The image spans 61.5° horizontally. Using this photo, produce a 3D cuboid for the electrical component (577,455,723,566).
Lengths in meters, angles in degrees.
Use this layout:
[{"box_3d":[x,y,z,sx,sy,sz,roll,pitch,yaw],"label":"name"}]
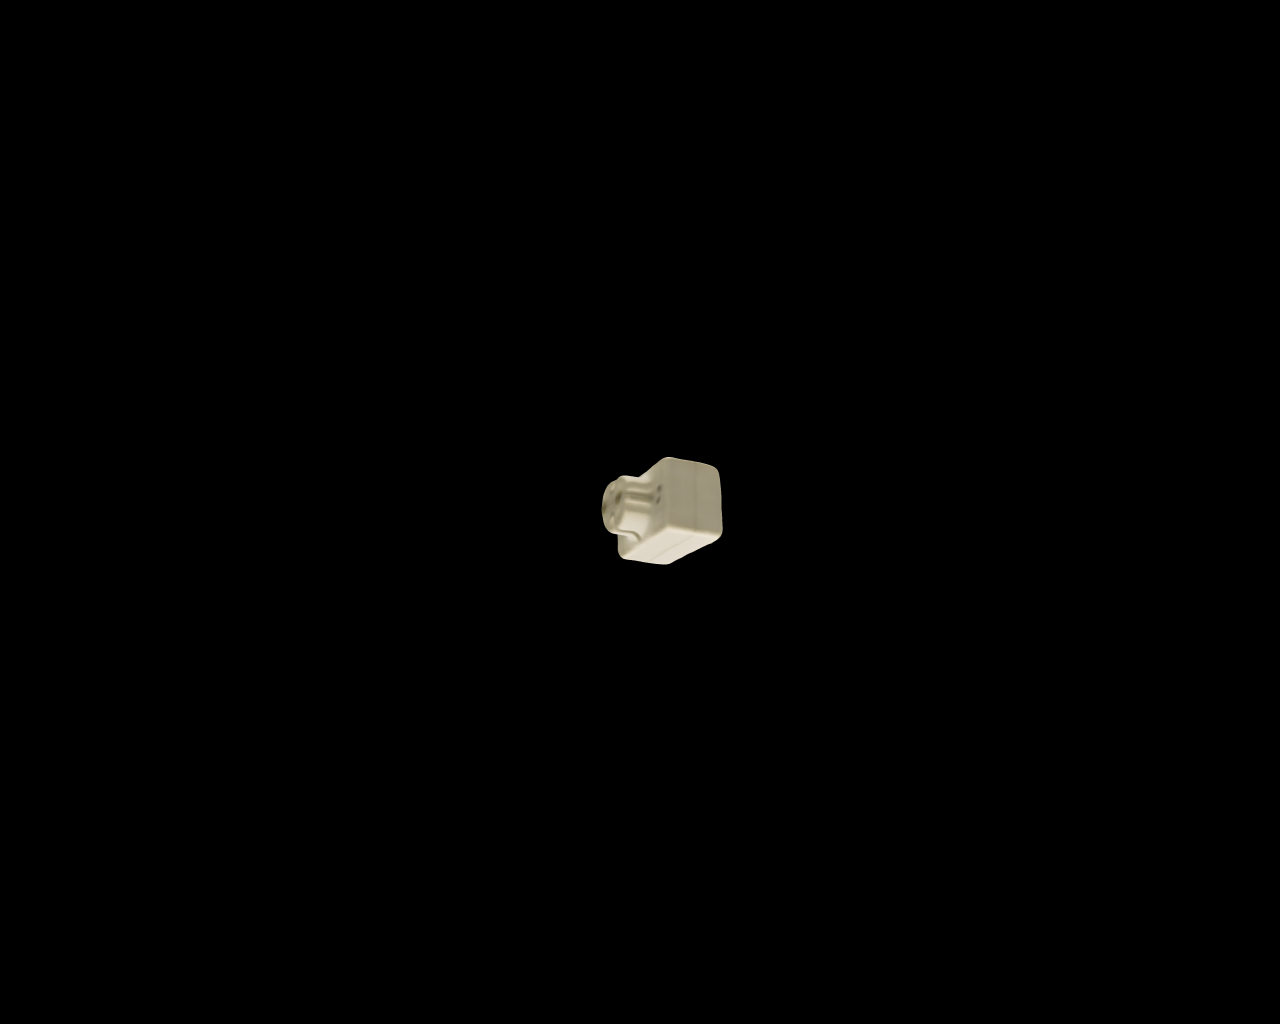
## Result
[{"box_3d":[0.001,-0.003,0.650,0.077,0.047,0.065,10,-22,-26],"label":"electrical component"}]
